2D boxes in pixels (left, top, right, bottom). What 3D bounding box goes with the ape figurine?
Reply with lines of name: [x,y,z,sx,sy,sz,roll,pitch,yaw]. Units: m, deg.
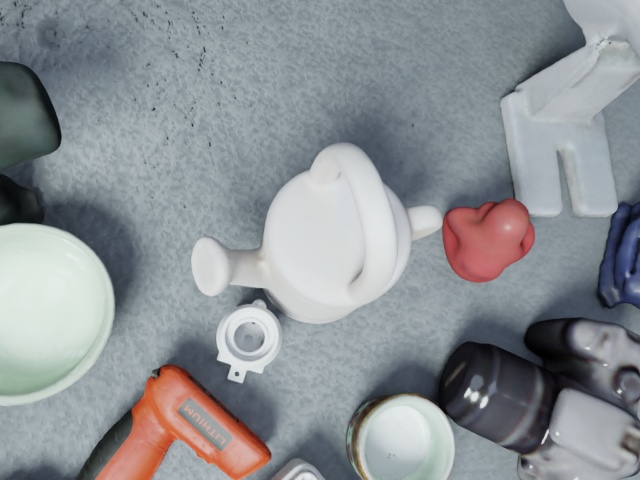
ape figurine: [0.143,-0.006,0.472,0.078,0.092,0.076,31,74,-1]

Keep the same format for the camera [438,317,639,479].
camera: [0.173,0.117,0.444,0.137,0.100,0.143,25,74,-3]

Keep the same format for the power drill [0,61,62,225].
power drill: [-0.266,-0.027,0.348,0.230,0.208,0.075,-25,82,-14]

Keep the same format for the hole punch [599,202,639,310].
hole punch: [0.312,0.015,0.496,0.101,0.091,0.109,21,74,-4]

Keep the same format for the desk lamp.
desk lamp: [0.241,-0.142,0.458,0.118,0.213,0.203,-2,77,-10]

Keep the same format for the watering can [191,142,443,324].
watering can: [0.004,0.004,0.394,0.173,0.194,0.101,-36,85,-15]
